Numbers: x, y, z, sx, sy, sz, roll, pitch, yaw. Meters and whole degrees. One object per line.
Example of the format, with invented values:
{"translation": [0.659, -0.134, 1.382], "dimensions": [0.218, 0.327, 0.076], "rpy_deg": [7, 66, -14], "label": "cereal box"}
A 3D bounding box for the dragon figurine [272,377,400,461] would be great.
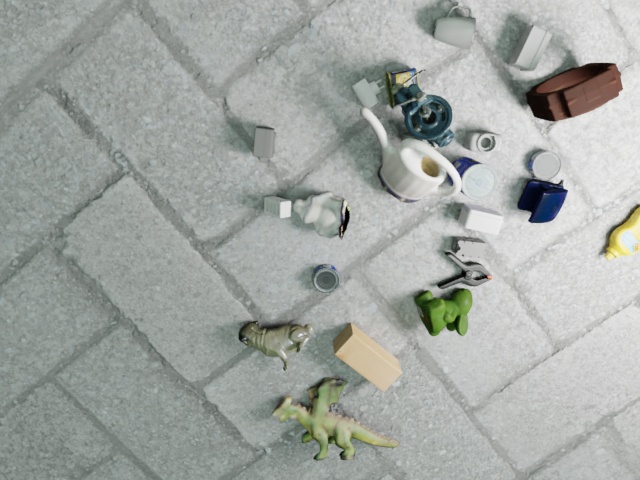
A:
{"translation": [0.050, 0.571, 1.676], "dimensions": [0.410, 0.241, 0.123], "rpy_deg": [-3, 7, -2], "label": "dragon figurine"}

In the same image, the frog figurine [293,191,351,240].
{"translation": [0.005, -0.076, 1.511], "dimensions": [0.160, 0.134, 0.125], "rpy_deg": [11, 30, 17], "label": "frog figurine"}

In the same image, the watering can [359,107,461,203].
{"translation": [0.226, -0.220, 1.427], "dimensions": [0.347, 0.106, 0.221], "rpy_deg": [36, -26, -2], "label": "watering can"}
